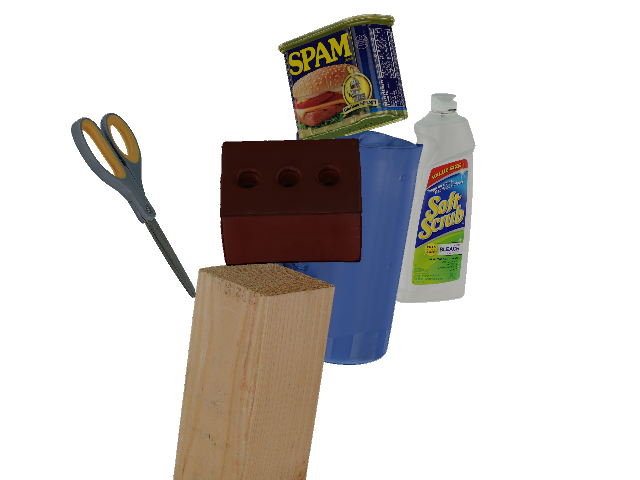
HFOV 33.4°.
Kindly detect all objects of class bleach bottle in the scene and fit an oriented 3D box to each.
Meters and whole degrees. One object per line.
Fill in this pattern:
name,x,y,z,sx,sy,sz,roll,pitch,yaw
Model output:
bleach bottle,0.135,-0.053,1.303,0.102,0.251,0.068,-3,17,-17

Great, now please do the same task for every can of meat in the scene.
can of meat,0.019,-0.133,0.889,0.102,0.084,0.057,-12,-2,41

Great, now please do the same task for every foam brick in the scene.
foam brick,-0.016,-0.021,0.594,0.078,0.053,0.051,-2,-32,1

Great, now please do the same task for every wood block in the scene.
wood block,-0.062,0.131,0.958,0.090,0.206,0.090,19,17,38

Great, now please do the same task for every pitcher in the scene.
pitcher,0.022,0.004,1.133,0.149,0.243,0.145,7,12,4

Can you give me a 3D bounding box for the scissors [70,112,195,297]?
scissors,-0.171,-0.044,1.045,0.016,0.201,0.096,-25,26,24
